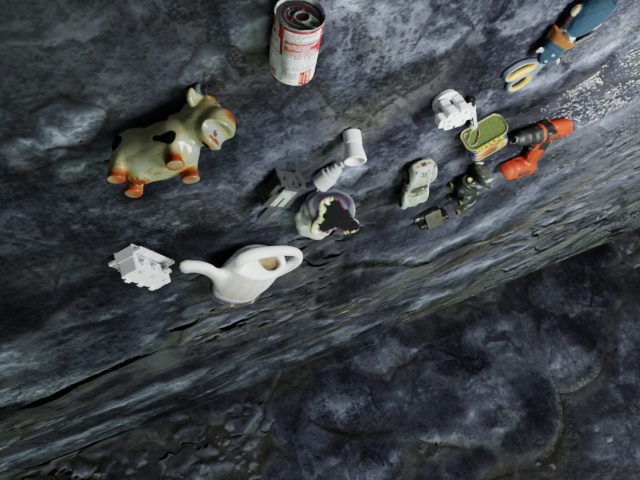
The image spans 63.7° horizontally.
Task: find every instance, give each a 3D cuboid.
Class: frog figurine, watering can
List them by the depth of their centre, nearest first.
[{"bbox_3d":[0.004,-0.060,1.193,0.138,0.121,0.160,-25,-166,-18],"label":"frog figurine"},{"bbox_3d":[-0.204,0.081,1.246,0.349,0.106,0.220,-5,151,-39],"label":"watering can"}]
